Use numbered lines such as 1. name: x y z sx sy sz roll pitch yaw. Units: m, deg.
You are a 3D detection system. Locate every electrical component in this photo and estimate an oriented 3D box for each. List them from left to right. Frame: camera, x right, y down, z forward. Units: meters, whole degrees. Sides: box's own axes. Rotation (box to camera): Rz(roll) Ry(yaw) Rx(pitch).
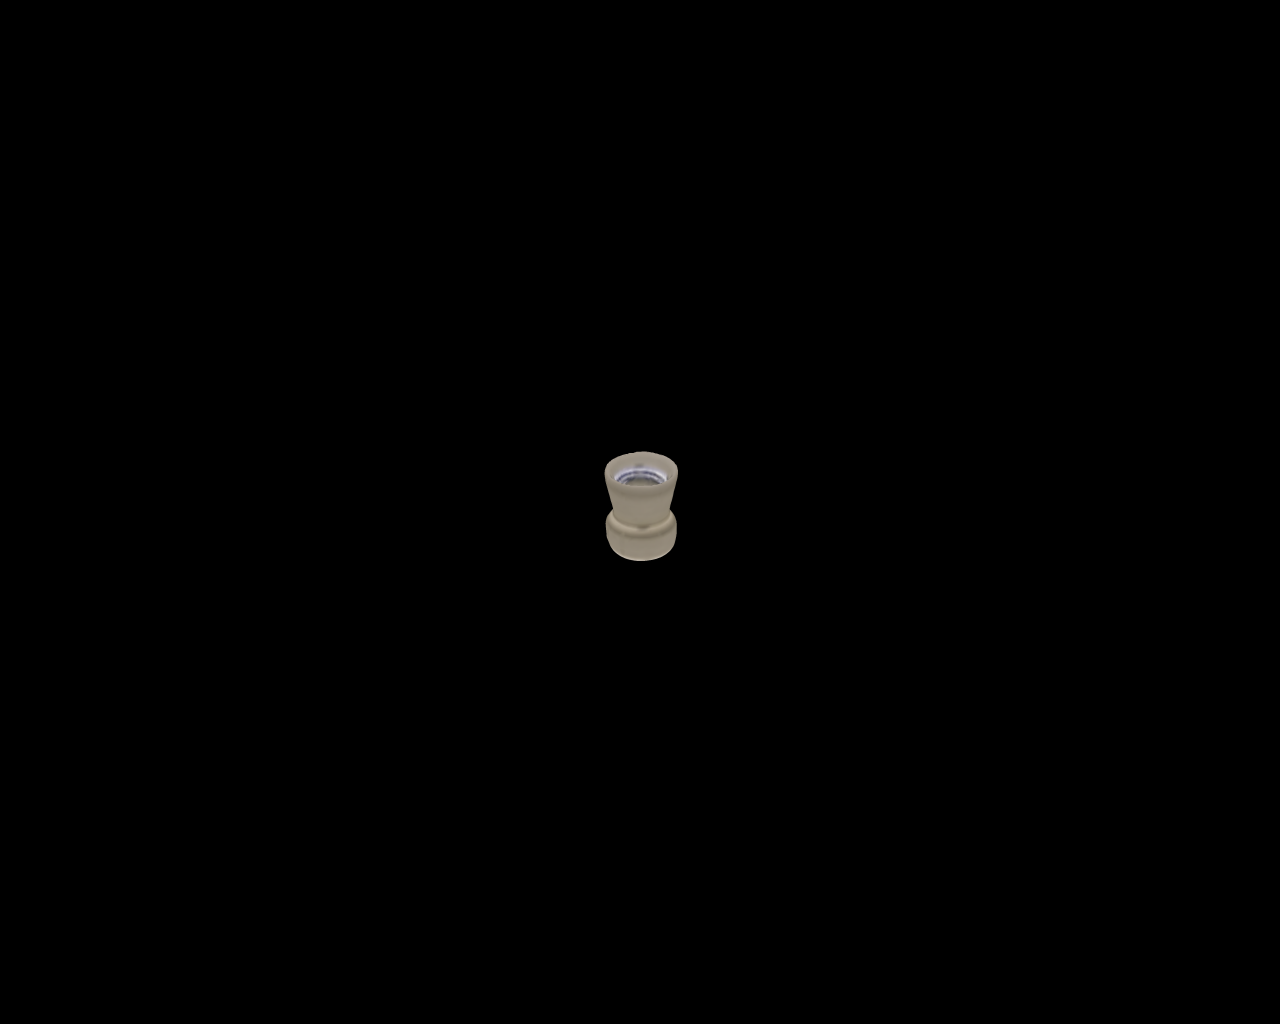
1. electrical component: 0.001 -0.003 0.650 0.045 0.055 0.045 0 31 0
